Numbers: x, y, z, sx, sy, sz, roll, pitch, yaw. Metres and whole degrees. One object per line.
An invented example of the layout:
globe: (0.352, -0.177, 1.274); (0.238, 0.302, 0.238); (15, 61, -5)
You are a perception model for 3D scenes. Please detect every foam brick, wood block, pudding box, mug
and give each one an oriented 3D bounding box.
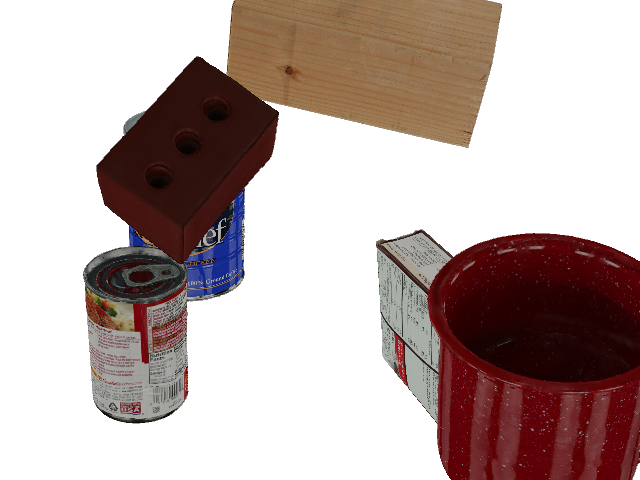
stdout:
foam brick: (-0.065, -0.039, 0.524); (0.053, 0.078, 0.051); (35, -19, 6)
wood block: (0.035, -0.157, 0.876); (0.206, 0.091, 0.090); (14, 46, 4)
pudding box: (0.072, 0.056, 0.658); (0.039, 0.090, 0.114); (-13, 26, -18)
mug: (0.099, 0.058, 0.418); (0.117, 0.081, 0.093); (7, 37, 14)

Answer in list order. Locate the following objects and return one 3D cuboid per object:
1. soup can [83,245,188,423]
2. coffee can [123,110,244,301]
soup can: (-0.123, 0.064, 0.725); (0.068, 0.102, 0.068); (2, 30, -2)
coffee can: (-0.115, -0.033, 0.920); (0.103, 0.140, 0.103); (2, 26, -1)
